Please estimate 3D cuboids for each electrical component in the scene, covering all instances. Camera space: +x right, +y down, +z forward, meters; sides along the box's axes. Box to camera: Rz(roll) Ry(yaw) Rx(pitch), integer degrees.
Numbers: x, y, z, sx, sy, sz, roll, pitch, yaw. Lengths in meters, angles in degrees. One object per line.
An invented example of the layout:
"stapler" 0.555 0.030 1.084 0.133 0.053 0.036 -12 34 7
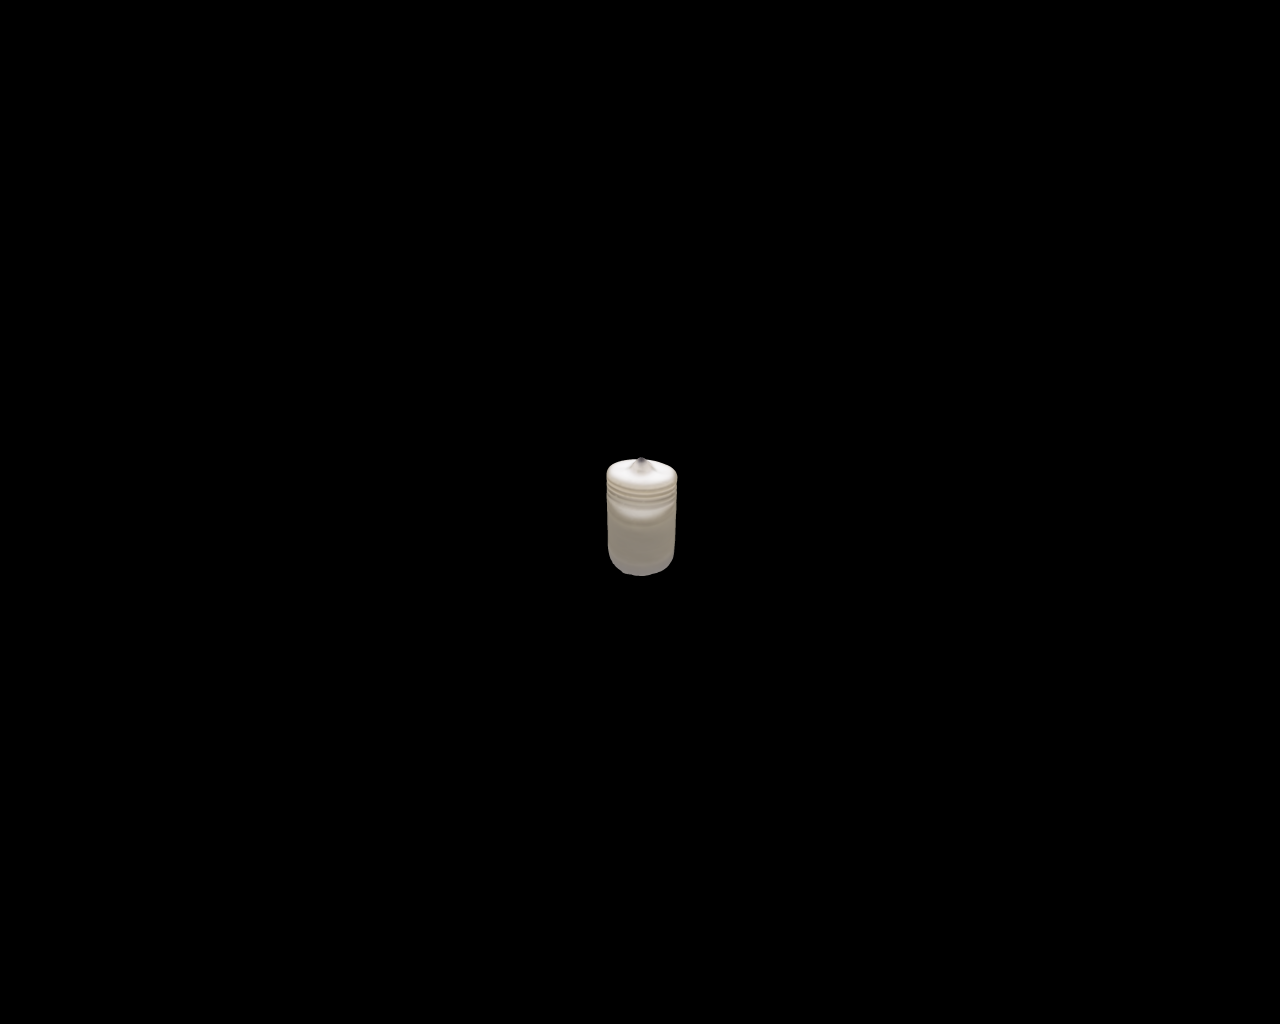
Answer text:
"electrical component" 0.001 -0.003 0.650 0.043 0.080 0.043 0 44 0
